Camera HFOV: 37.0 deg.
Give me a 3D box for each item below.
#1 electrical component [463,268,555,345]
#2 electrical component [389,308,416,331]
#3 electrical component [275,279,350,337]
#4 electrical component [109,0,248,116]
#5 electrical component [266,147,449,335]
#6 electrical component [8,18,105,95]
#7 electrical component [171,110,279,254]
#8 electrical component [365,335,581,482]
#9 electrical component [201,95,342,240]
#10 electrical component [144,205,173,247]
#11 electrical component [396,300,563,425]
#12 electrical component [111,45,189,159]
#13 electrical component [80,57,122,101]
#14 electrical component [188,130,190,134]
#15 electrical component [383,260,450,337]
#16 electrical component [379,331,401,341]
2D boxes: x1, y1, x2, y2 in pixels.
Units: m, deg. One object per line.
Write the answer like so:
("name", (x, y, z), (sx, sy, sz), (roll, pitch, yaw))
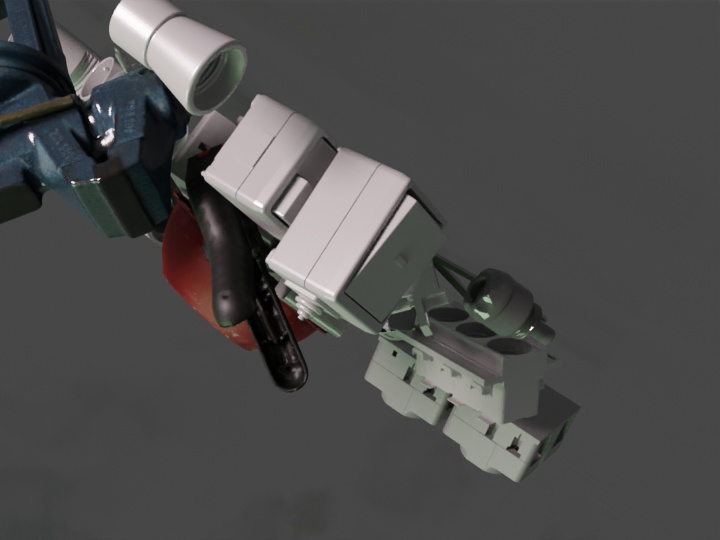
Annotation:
("electrical component", (0.096, 0.027, 0.667), (0.061, 0.035, 0.035), (34, 175, -21))
("electrical component", (0.000, 0.000, 0.833), (0.108, 0.060, 0.108), (19, -174, -2))
("electrical component", (-0.017, -0.008, 0.749), (0.056, 0.089, 0.050), (36, 175, -14))
("electrical component", (-0.096, -0.115, 0.552), (0.065, 0.044, 0.044), (38, 176, 16))
("electrical component", (-0.001, -0.009, 0.607), (0.061, 0.096, 0.062), (28, 172, 33))
("electrical component", (-0.256, -0.182, 0.921), (0.081, 0.043, 0.043), (38, 174, -31))
("electrical component", (-0.086, -0.065, 0.814), (0.089, 0.061, 0.150), (35, 175, -2))
("electrical component", (0.109, 0.125, 1.071), (0.186, 0.060, 0.105), (32, -153, 23))
("electrical component", (-0.036, -0.049, 0.648), (0.061, 0.061, 0.096), (32, 174, 32))
("electrical component", (-0.224, -0.103, 1.095), (0.060, 0.105, 0.186), (30, 173, 42))
("electrical component", (0.095, 0.076, 0.884), (0.079, 0.063, 0.121), (-10, -159, -30))
("electrical component", (-0.159, -0.126, 0.784), (0.079, 0.044, 0.077), (64, 178, -28))
("electrical component", (-0.185, -0.135, 0.899), (0.077, 0.044, 0.079), (38, 173, -34))
("electrical component", (-0.166, -0.108, 1.032), (0.055, 0.048, 0.066), (29, 179, -38))
("electrical component", (0.021, 0.004, 0.698), (0.042, 0.064, 0.081), (60, -163, -75))
("electrical component", (0.038, 0.038, 1.029), (0.055, 0.055, 0.047), (34, 171, 3))
